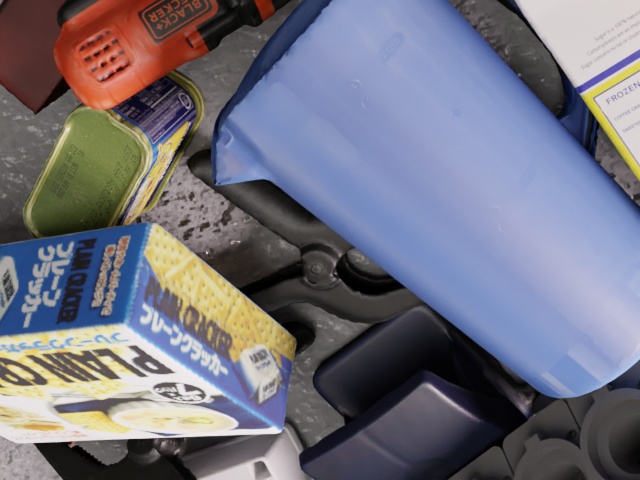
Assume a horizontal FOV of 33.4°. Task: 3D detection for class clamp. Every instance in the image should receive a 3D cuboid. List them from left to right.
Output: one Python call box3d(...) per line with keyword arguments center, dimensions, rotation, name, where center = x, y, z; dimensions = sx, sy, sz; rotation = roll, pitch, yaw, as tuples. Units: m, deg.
box3d(center=(-0.098, 0.123, 0.697), dimensions=(0.210, 0.164, 0.036), rotation=(5, 158, 32), name="clamp")
box3d(center=(-0.004, 0.001, 0.638), dimensions=(0.171, 0.039, 0.120), rotation=(-2, 120, 12), name="clamp")

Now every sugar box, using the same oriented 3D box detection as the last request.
box3d(center=(0.175, -0.079, 0.504), dimensions=(0.093, 0.048, 0.176), rotation=(-31, 98, 28), name="sugar box")

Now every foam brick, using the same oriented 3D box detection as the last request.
box3d(center=(-0.151, -0.122, 0.607), dimensions=(0.051, 0.053, 0.078), rotation=(41, 119, -7), name="foam brick")

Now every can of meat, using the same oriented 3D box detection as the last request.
box3d(center=(-0.119, -0.046, 0.618), dimensions=(0.057, 0.083, 0.102), rotation=(32, 119, -2), name="can of meat")

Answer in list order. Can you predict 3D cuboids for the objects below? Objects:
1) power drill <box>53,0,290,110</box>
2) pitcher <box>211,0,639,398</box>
box3d(center=(-0.087, -0.185, 0.538), dimensions=(0.184, 0.057, 0.187), rotation=(-33, 97, -3), name="power drill")
box3d(center=(0.078, -0.038, 0.556), dimensions=(0.242, 0.144, 0.149), rotation=(41, 130, -11), name="pitcher")
